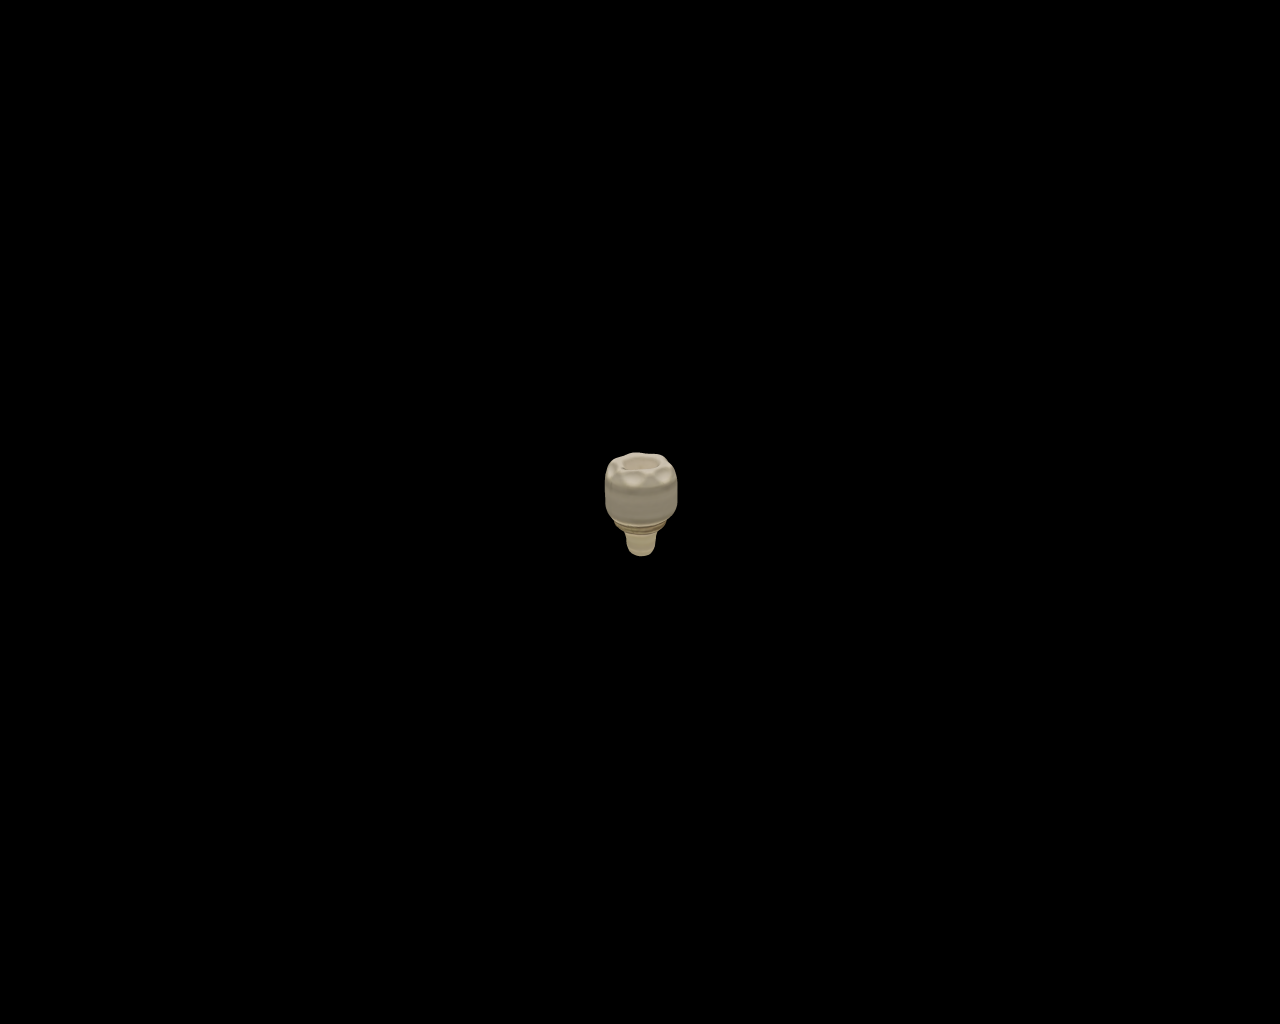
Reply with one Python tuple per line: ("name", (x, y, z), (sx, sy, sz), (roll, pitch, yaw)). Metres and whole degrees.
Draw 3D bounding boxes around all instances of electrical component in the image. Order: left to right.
("electrical component", (0.001, -0.003, 0.650), (0.043, 0.062, 0.043), (0, 24, 0))
